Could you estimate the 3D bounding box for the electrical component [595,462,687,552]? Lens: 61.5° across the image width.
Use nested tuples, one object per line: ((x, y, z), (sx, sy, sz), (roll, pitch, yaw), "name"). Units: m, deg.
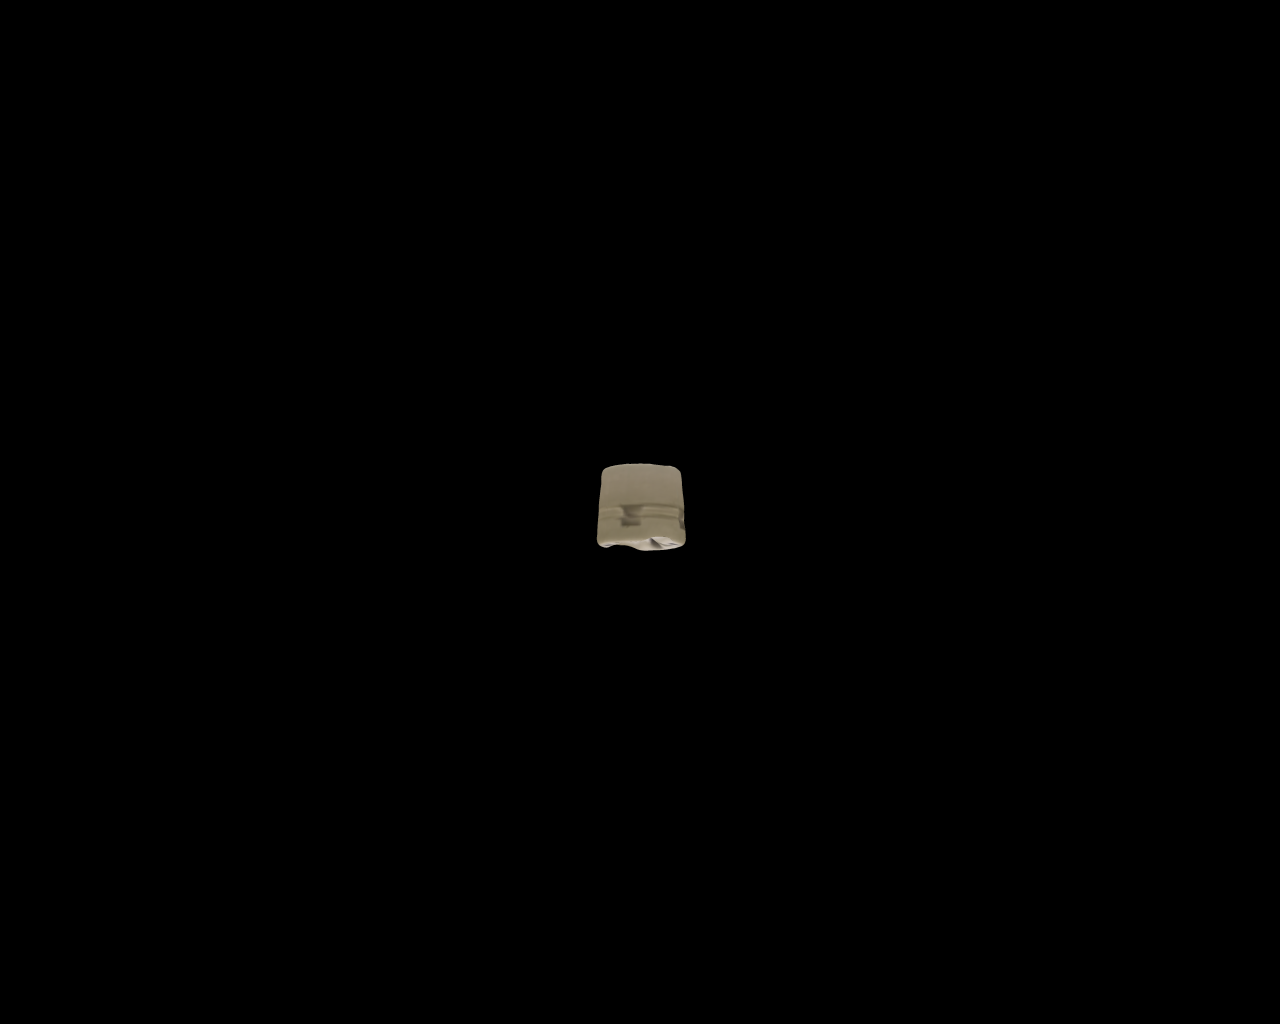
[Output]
((0.001, -0.003, 0.650), (0.055, 0.047, 0.055), (0, -9, 0), "electrical component")
